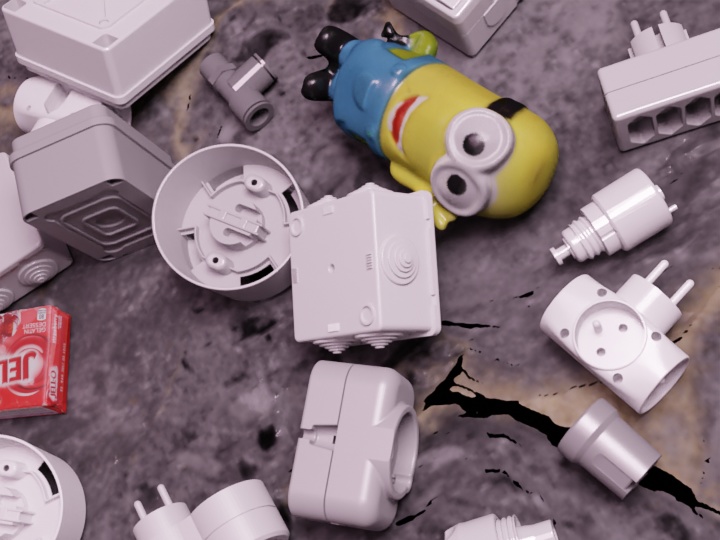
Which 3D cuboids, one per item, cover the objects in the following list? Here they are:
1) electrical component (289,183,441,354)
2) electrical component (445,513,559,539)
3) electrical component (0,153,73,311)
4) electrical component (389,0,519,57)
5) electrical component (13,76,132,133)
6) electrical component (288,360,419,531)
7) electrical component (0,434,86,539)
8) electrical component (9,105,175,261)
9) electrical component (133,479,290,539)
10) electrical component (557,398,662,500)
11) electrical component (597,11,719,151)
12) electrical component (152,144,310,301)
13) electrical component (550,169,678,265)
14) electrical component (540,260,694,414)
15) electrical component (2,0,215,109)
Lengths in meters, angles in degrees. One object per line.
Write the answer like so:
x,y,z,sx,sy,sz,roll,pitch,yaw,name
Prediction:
0.000,0.000,0.663,0.100,0.048,0.099,-12,79,49,electrical component
0.082,0.159,0.612,0.062,0.043,0.043,-20,67,11,electrical component
-0.270,-0.023,0.792,0.100,0.048,0.099,-32,65,7,electrical component
0.056,-0.203,0.734,0.096,0.061,0.061,39,88,26,electrical component
-0.222,-0.104,0.801,0.077,0.043,0.079,12,62,22,electrical component
-0.001,0.107,0.653,0.059,0.054,0.095,4,74,20,electrical component
-0.235,0.161,0.710,0.099,0.064,0.099,-6,70,17,electrical component
-0.176,-0.057,0.736,0.078,0.113,0.057,-21,70,11,electrical component
-0.118,0.171,0.672,0.138,0.052,0.073,-35,65,6,electrical component
0.143,0.103,0.613,0.046,0.040,0.040,41,89,20,electrical component
0.190,-0.128,0.670,0.083,0.047,0.075,-17,66,13,electrical component
-0.081,-0.030,0.721,0.099,0.064,0.099,-6,70,17,electrical component
0.152,-0.028,0.653,0.078,0.040,0.040,-32,65,6,electrical component
0.160,0.029,0.628,0.079,0.044,0.077,-47,64,0,electrical component
-0.183,-0.182,0.790,0.109,0.056,0.108,24,54,24,electrical component
